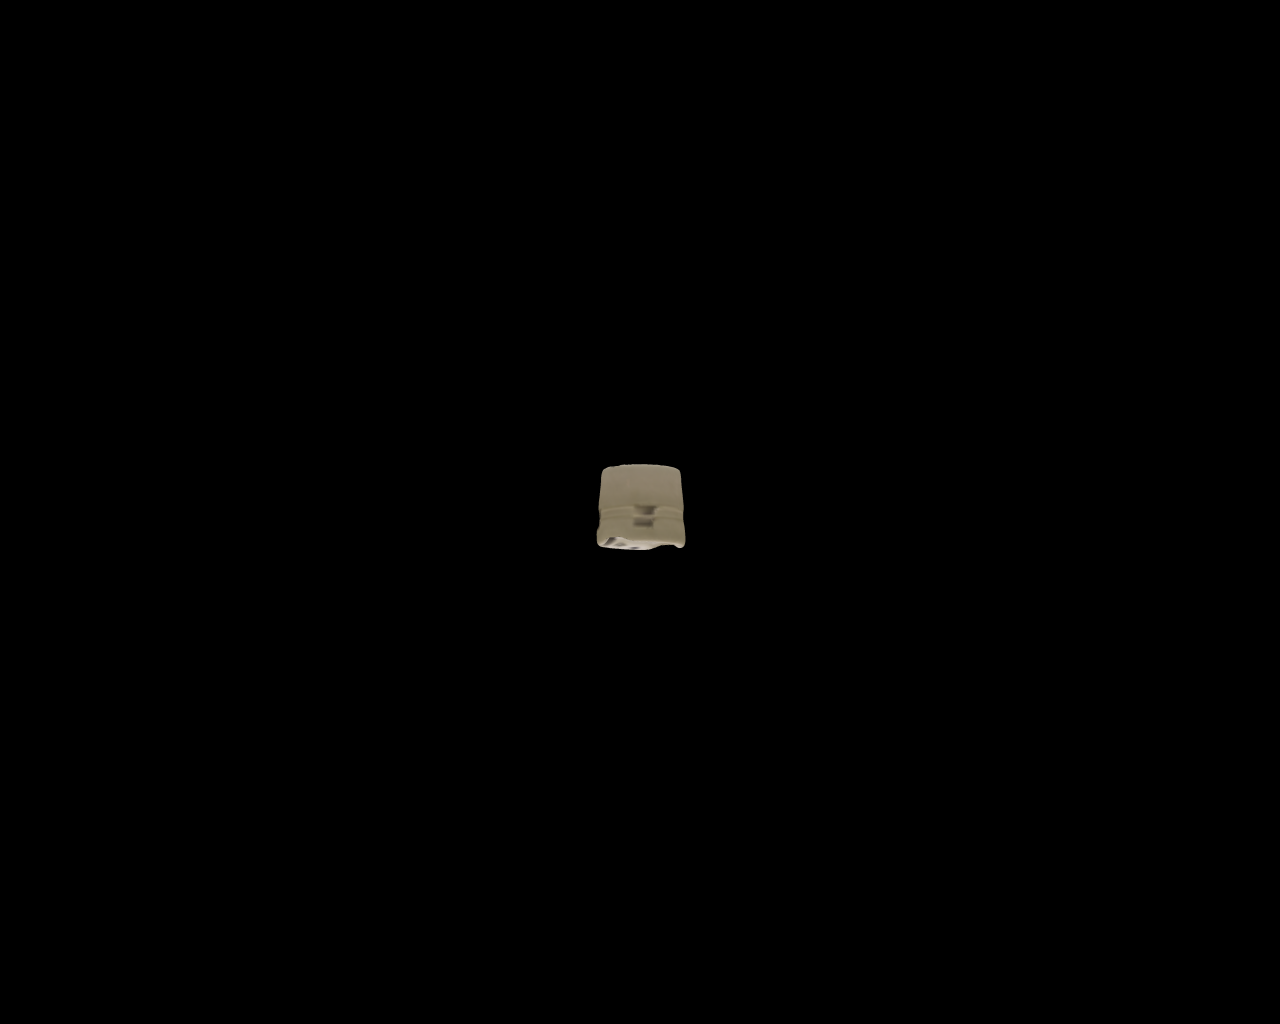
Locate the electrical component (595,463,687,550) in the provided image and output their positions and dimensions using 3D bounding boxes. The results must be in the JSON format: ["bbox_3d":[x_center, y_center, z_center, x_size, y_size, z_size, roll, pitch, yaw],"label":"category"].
[{"bbox_3d":[0.001,-0.003,0.650,0.055,0.047,0.055,0,-7,0],"label":"electrical component"}]
